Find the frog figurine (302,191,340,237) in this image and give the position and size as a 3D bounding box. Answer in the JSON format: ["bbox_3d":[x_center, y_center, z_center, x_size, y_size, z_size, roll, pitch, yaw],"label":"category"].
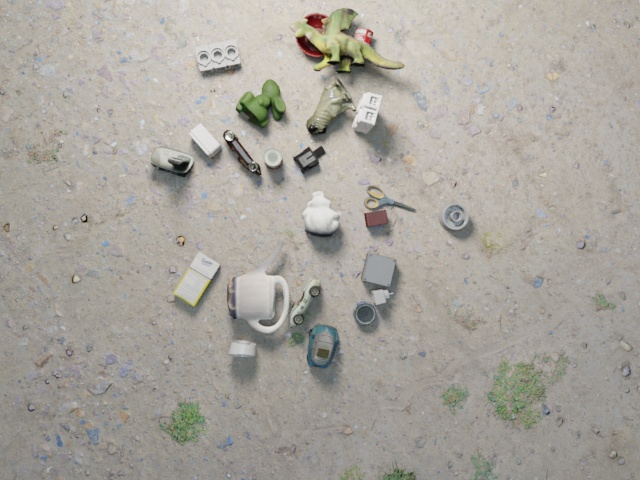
[{"bbox_3d":[0.006,-0.094,1.865,0.137,0.124,0.158,8,102,16],"label":"frog figurine"}]

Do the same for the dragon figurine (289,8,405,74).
[{"bbox_3d":[0.095,-0.721,1.837,0.410,0.121,0.244,0,83,-6],"label":"dragon figurine"}]

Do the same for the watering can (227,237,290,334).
[{"bbox_3d":[-0.222,0.163,1.850,0.224,0.104,0.348,0,90,-3],"label":"watering can"}]
